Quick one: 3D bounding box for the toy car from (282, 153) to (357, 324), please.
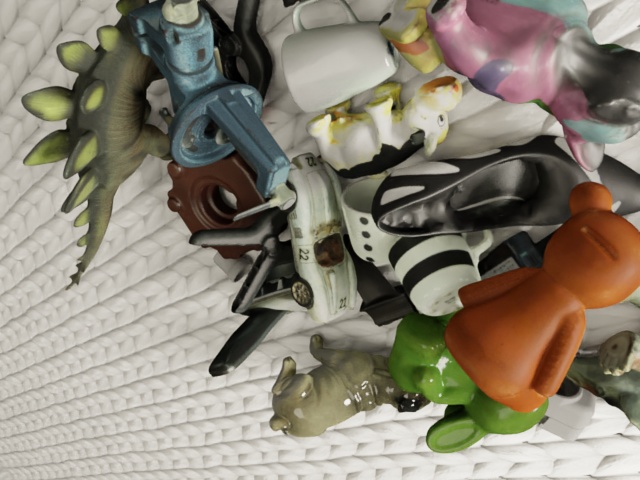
[{"bbox_3d":[-0.001,-0.002,0.635,0.056,0.073,0.201,3,106,44],"label":"toy car"}]

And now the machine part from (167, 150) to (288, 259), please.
[{"bbox_3d":[-0.128,-0.056,0.735,0.180,0.056,0.179,15,125,22],"label":"machine part"}]

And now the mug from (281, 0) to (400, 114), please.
[{"bbox_3d":[0.022,-0.194,0.548,0.107,0.081,0.109,-7,109,22],"label":"mug"}]

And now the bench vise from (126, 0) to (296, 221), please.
[{"bbox_3d":[-0.102,-0.137,0.567,0.241,0.129,0.223,51,147,14],"label":"bench vise"}]

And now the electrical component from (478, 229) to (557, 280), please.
[{"bbox_3d":[0.219,0.031,0.570,0.119,0.048,0.075,-41,76,44],"label":"electrical component"}]

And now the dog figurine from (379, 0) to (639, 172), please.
[{"bbox_3d":[0.176,-0.153,0.458,0.219,0.192,0.108,34,92,-21],"label":"dog figurine"}]

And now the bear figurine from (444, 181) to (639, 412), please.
[{"bbox_3d":[0.209,0.055,0.487,0.196,0.131,0.120,-46,60,8],"label":"bear figurine"}]

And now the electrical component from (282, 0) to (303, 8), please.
[{"bbox_3d":[-0.019,-0.312,0.508,0.115,0.058,0.134,-24,104,37],"label":"electrical component"}]

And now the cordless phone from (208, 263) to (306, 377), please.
[{"bbox_3d":[-0.063,0.102,0.705,0.147,0.184,0.088,-20,110,39],"label":"cordless phone"}]

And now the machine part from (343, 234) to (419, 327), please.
[{"bbox_3d":[0.065,0.052,0.696,0.084,0.039,0.138,-21,107,44],"label":"machine part"}]

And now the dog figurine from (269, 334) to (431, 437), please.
[{"bbox_3d":[0.044,0.213,0.726,0.191,0.172,0.121,0,129,39],"label":"dog figurine"}]

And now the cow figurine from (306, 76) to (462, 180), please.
[{"bbox_3d":[0.076,-0.111,0.567,0.167,0.068,0.098,-6,121,37],"label":"cow figurine"}]

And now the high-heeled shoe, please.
[{"bbox_3d":[0.176,-0.036,0.502,0.249,0.145,0.086,9,123,29],"label":"high-heeled shoe"}]

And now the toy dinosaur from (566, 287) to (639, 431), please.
[{"bbox_3d":[0.383,0.060,0.462,0.192,0.131,0.404,32,124,-14],"label":"toy dinosaur"}]

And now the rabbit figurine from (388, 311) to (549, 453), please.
[{"bbox_3d":[0.164,0.169,0.614,0.170,0.121,0.159,30,115,30],"label":"rabbit figurine"}]

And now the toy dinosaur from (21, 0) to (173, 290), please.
[{"bbox_3d":[-0.268,-0.132,0.681,0.105,0.198,0.470,30,128,16],"label":"toy dinosaur"}]
